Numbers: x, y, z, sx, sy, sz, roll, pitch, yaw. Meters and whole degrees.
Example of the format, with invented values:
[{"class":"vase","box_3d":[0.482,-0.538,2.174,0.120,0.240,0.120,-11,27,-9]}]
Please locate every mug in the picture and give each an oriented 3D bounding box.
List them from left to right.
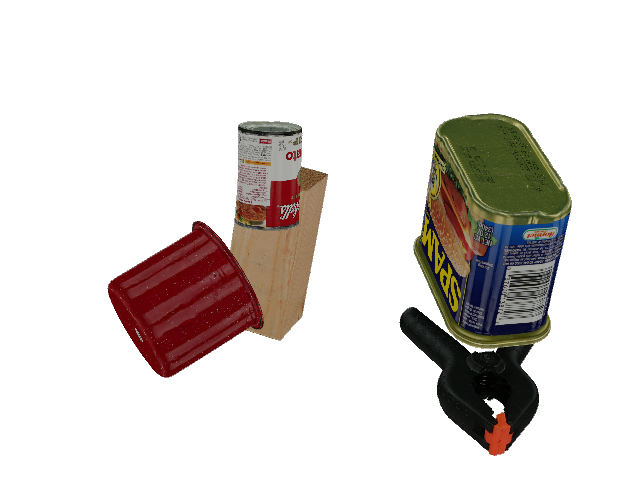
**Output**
[{"class":"mug","box_3d":[-0.106,0.043,0.784,0.081,0.093,0.117,-32,27,-18]}]

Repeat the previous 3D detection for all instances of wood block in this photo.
[{"class":"wood block","box_3d":[-0.061,0.009,1.379,0.090,0.206,0.090,16,22,13]}]

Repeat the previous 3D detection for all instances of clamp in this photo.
[{"class":"clamp","box_3d":[0.140,0.105,0.862,0.120,0.039,0.171,-7,34,-7]}]

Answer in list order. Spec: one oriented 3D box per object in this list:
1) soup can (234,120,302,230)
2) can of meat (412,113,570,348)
[{"class":"soup can","box_3d":[-0.054,-0.068,1.102,0.068,0.102,0.068,3,16,-1]},{"class":"can of meat","box_3d":[0.090,-0.008,0.569,0.057,0.084,0.102,-4,38,-11]}]
